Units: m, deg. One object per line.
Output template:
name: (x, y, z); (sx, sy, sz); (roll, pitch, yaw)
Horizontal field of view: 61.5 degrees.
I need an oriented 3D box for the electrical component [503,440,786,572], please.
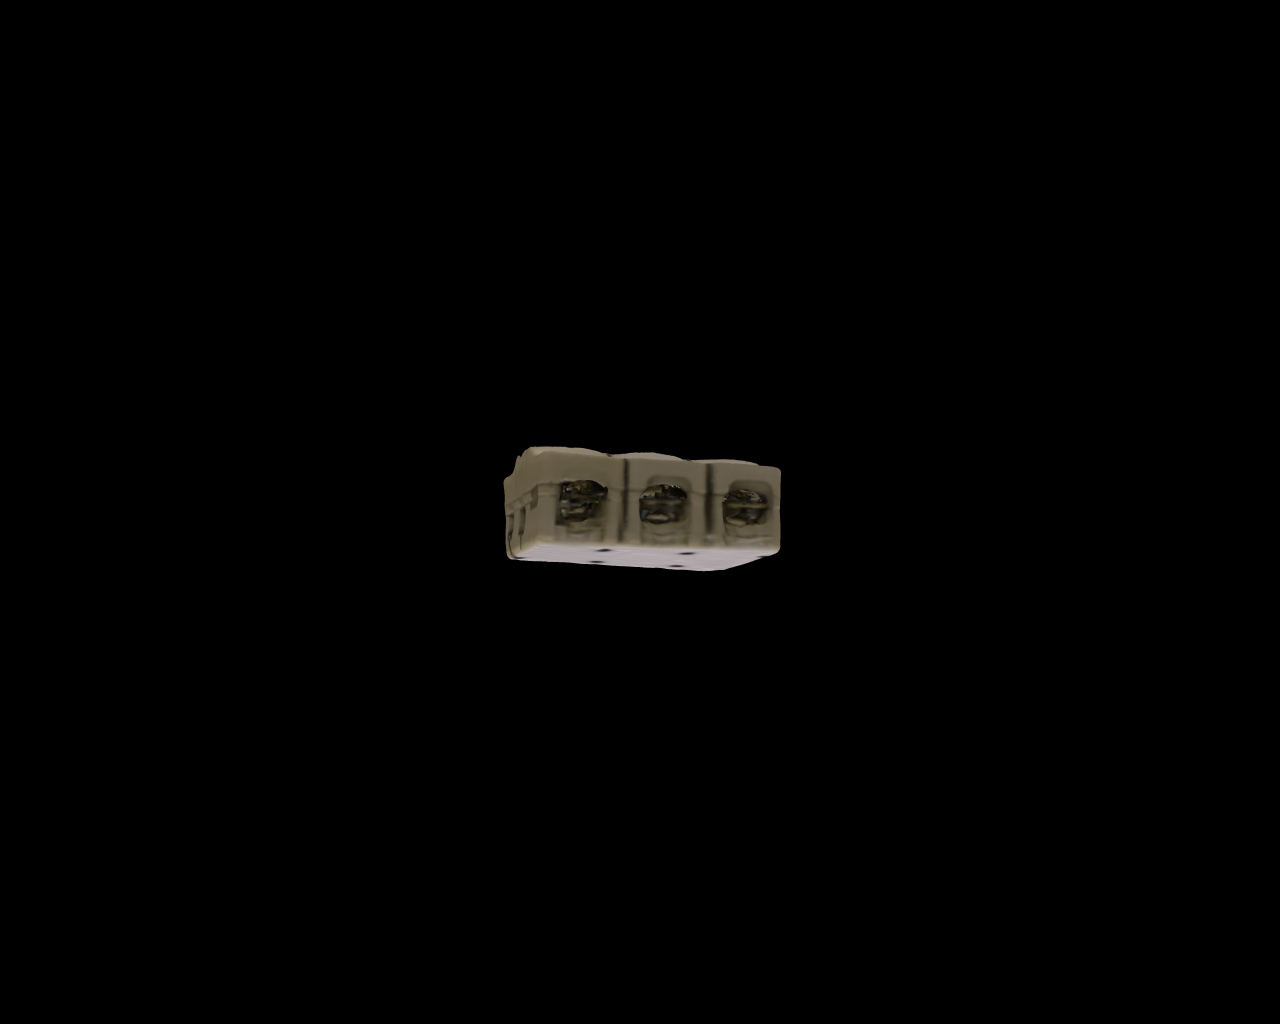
electrical component: (0.001, -0.003, 0.650); (0.150, 0.061, 0.089); (4, -11, -20)
